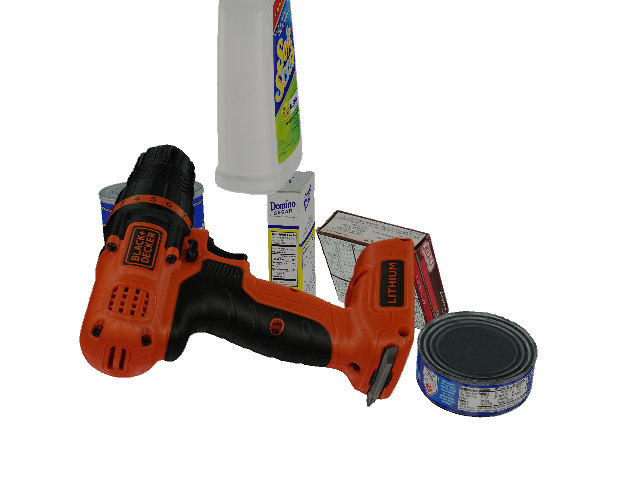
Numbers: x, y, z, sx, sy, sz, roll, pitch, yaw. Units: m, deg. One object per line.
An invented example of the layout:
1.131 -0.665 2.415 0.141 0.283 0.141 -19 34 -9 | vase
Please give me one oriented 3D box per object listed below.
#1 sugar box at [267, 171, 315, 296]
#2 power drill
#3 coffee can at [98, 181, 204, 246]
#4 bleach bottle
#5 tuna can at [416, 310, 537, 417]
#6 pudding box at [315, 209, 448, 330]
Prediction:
-0.033 0.015 1.245 0.048 0.176 0.093 0 17 10 | sugar box
-0.039 0.018 0.642 0.187 0.057 0.184 11 42 -5 | power drill
-0.164 0.016 1.068 0.103 0.140 0.103 -2 14 0 | coffee can
-0.058 -0.174 0.944 0.068 0.251 0.102 7 30 16 | bleach bottle
0.112 0.089 0.773 0.086 0.034 0.086 0 31 0 | tuna can
0.056 0.027 0.975 0.114 0.090 0.039 15 44 39 | pudding box
